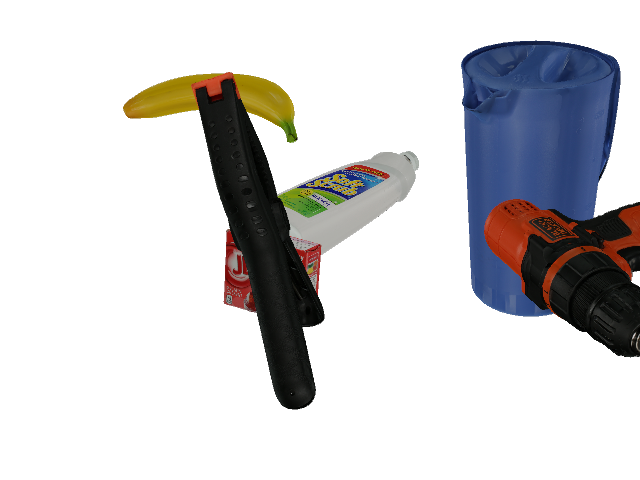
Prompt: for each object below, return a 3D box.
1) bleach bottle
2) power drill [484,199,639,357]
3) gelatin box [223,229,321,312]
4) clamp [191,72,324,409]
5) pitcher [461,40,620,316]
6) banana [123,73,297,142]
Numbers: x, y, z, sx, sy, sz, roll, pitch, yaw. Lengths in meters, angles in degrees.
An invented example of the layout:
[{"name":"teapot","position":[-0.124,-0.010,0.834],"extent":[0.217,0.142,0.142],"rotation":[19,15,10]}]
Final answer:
[{"name":"bleach bottle","position":[0.029,-0.055,1.344],"extent":[0.103,0.068,0.250],"rotation":[27,43,35]},{"name":"power drill","position":[0.230,0.010,0.732],"extent":[0.187,0.057,0.184],"rotation":[-10,29,-17]},{"name":"gelatin box","position":[-0.045,0.031,0.963],"extent":[0.089,0.073,0.030],"rotation":[15,22,28]},{"name":"clamp","position":[-0.038,-0.007,0.713],"extent":[0.036,0.210,0.164],"rotation":[-17,6,6]},{"name":"pitcher","position":[0.205,-0.059,0.998],"extent":[0.149,0.243,0.145],"rotation":[1,29,7]},{"name":"banana","position":[-0.107,-0.146,1.108],"extent":[0.198,0.037,0.069],"rotation":[9,46,19]}]
